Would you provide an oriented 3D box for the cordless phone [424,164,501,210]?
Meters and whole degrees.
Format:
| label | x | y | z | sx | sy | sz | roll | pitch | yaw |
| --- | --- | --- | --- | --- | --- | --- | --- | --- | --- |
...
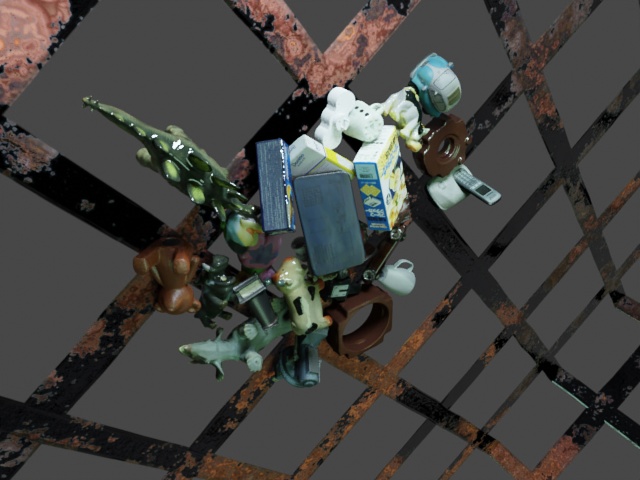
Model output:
| label | x | y | z | sx | sy | sz | roll | pitch | yaw |
| --- | --- | --- | --- | --- | --- | --- | --- | --- | --- |
| cordless phone | 0.402 | -0.127 | 1.514 | 0.146 | 0.184 | 0.088 | -33 | 136 | -16 |

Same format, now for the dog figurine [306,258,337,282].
| label | x | y | z | sx | sy | sz | roll | pitch | yaw |
| --- | --- | --- | --- | --- | --- | --- | --- | --- | --- |
| dog figurine | -0.001 | -0.006 | 1.327 | 0.172 | 0.121 | 0.190 | -34 | 98 | 5 |

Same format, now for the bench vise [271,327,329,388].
| label | x | y | z | sx | sy | sz | roll | pitch | yaw |
| --- | --- | --- | --- | --- | --- | --- | --- | --- | --- |
| bench vise | -0.069 | 0.314 | 1.478 | 0.129 | 0.224 | 0.240 | 8 | 142 | -35 |

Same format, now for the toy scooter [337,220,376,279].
| label | x | y | z | sx | sy | sz | roll | pitch | yaw |
| --- | --- | --- | --- | --- | --- | --- | --- | --- | --- |
| toy scooter | 0.096 | 0.014 | 1.453 | 0.135 | 0.075 | 0.183 | -22 | 131 | -25 |

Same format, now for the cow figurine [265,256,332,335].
| label | x | y | z | sx | sy | sz | roll | pitch | yaw |
| --- | --- | --- | --- | --- | --- | --- | --- | --- | --- |
| cow figurine | -0.053 | 0.132 | 1.278 | 0.127 | 0.086 | 0.194 | -21 | 105 | -36 |

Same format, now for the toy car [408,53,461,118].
| label | x | y | z | sx | sy | sz | roll | pitch | yaw |
| --- | --- | --- | --- | --- | --- | --- | --- | --- | --- |
| toy car | 0.298 | -0.373 | 1.339 | 0.109 | 0.103 | 0.161 | -41 | 132 | -7 |

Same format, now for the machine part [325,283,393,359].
| label | x | y | z | sx | sy | sz | roll | pitch | yaw |
| --- | --- | --- | --- | --- | --- | --- | --- | --- | --- |
| machine part | 0.115 | 0.238 | 1.601 | 0.201 | 0.087 | 0.200 | -21 | 127 | -23 |

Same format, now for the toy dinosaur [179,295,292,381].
| label | x | y | z | sx | sy | sz | roll | pitch | yaw |
| --- | --- | --- | --- | --- | --- | --- | --- | --- | --- |
| toy dinosaur | -0.156 | 0.224 | 1.363 | 0.405 | 0.192 | 0.131 | -31 | 101 | -37 |

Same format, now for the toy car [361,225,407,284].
| label | x | y | z | sx | sy | sz | roll | pitch | yaw |
| --- | --- | --- | --- | --- | --- | --- | --- | --- | --- |
| toy car | 0.182 | 0.038 | 1.534 | 0.202 | 0.053 | 0.089 | -59 | 162 | 9 |

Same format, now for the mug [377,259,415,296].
| label | x | y | z | sx | sy | sz | roll | pitch | yaw |
| --- | --- | --- | --- | --- | --- | --- | --- | --- | --- |
| mug | 0.228 | 0.107 | 1.606 | 0.107 | 0.081 | 0.109 | 20 | 112 | -35 |

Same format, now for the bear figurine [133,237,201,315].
| label | x | y | z | sx | sy | sz | roll | pitch | yaw |
| --- | --- | --- | --- | --- | --- | --- | --- | --- | --- |
| bear figurine | -0.325 | 0.097 | 1.164 | 0.120 | 0.132 | 0.195 | 5 | 115 | -1 |

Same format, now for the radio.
| label | x | y | z | sx | sy | sz | roll | pitch | yaw |
| --- | --- | --- | --- | --- | --- | --- | --- | --- | --- |
| radio | 0.021 | -0.043 | 1.224 | 0.131 | 0.073 | 0.229 | -12 | 100 | -1 |

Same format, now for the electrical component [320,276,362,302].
| label | x | y | z | sx | sy | sz | roll | pitch | yaw |
| --- | --- | --- | --- | --- | --- | --- | --- | --- | --- |
| electrical component | 0.058 | 0.130 | 1.516 | 0.119 | 0.048 | 0.074 | -7 | 121 | -34 |

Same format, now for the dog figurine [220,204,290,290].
| label | x | y | z | sx | sy | sz | roll | pitch | yaw |
| --- | --- | --- | --- | --- | --- | --- | --- | --- | --- |
| dog figurine | -0.168 | 0.037 | 1.252 | 0.191 | 0.109 | 0.219 | 8 | 115 | -40 |

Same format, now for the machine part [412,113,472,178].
| label | x | y | z | sx | sy | sz | roll | pitch | yaw |
| --- | --- | --- | --- | --- | --- | --- | --- | --- | --- |
| machine part | 0.334 | -0.256 | 1.471 | 0.179 | 0.056 | 0.179 | -17 | 126 | -26 |

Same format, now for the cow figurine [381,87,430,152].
| label | x | y | z | sx | sy | sz | roll | pitch | yaw |
| --- | --- | --- | --- | --- | --- | --- | --- | --- | --- |
| cow figurine | 0.226 | -0.301 | 1.353 | 0.098 | 0.068 | 0.167 | -47 | 134 | -5 |

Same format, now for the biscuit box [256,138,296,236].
| label | x | y | z | sx | sy | sz | roll | pitch | yaw |
| --- | --- | --- | --- | --- | --- | --- | --- | --- | --- |
| biscuit box | -0.094 | -0.114 | 1.156 | 0.063 | 0.202 | 0.059 | -7 | 171 | 11 |

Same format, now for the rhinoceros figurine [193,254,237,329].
| label | x | y | z | sx | sy | sz | roll | pitch | yaw |
| --- | --- | --- | --- | --- | --- | --- | --- | --- | --- |
| rhinoceros figurine | -0.243 | 0.118 | 1.251 | 0.073 | 0.112 | 0.190 | -26 | 147 | -48 |

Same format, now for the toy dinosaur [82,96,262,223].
| label | x | y | z | sx | sy | sz | roll | pitch | yaw |
| --- | --- | --- | --- | --- | --- | --- | --- | --- | --- |
| toy dinosaur | -0.255 | -0.141 | 1.010 | 0.470 | 0.199 | 0.105 | 32 | 93 | -46 |

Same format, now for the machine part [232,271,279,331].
| label | x | y | z | sx | sy | sz | roll | pitch | yaw |
| --- | --- | --- | --- | --- | --- | --- | --- | --- | --- |
| machine part | -0.141 | 0.145 | 1.233 | 0.084 | 0.039 | 0.138 | -38 | 113 | -20 |
